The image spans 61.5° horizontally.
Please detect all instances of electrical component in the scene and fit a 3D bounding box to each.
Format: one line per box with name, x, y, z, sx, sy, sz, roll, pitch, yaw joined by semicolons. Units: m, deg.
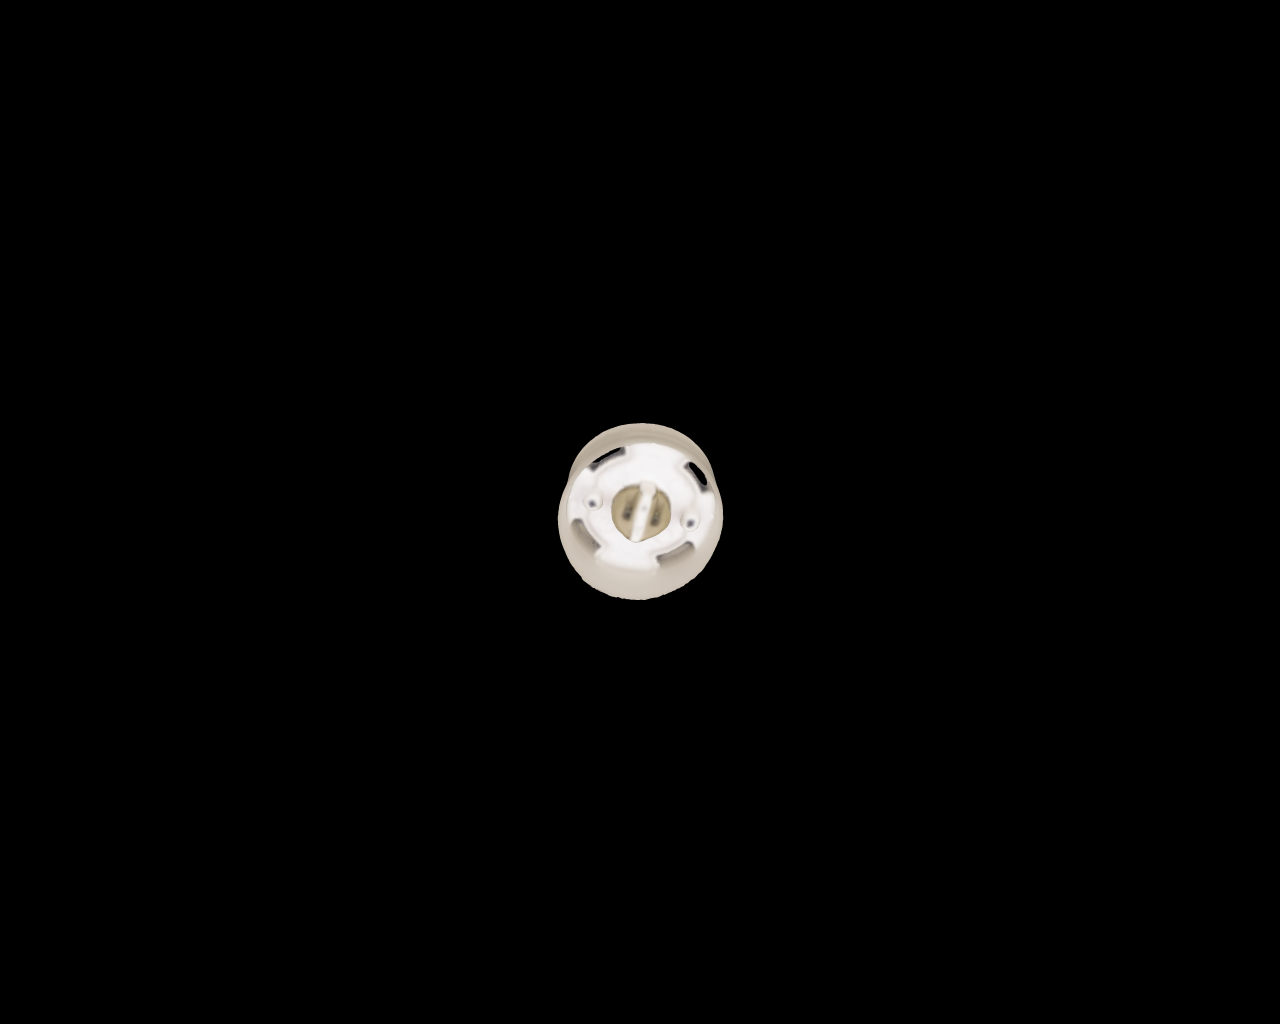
electrical component;0.001;-0.003;0.650;0.099;0.099;0.064;0;32;0
